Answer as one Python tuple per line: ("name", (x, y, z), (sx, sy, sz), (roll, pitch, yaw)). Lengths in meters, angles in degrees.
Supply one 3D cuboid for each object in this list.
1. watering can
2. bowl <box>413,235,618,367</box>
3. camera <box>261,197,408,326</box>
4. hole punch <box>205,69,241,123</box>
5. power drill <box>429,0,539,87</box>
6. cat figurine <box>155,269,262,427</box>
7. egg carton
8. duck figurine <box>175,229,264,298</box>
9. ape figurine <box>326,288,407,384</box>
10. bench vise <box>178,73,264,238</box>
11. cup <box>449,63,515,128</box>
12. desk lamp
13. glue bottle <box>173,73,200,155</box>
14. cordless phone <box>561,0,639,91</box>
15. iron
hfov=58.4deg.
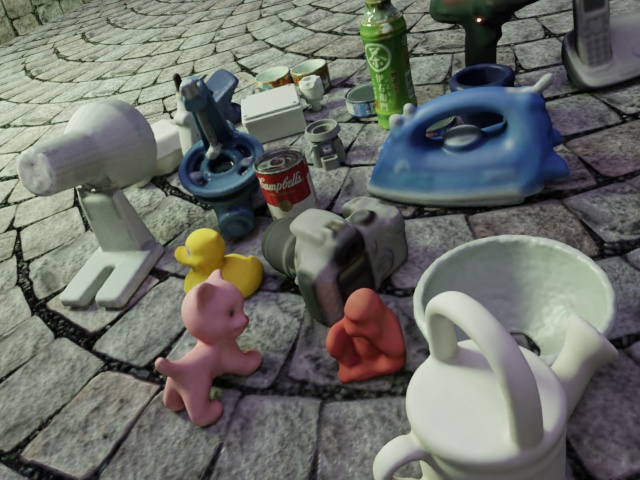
("watering can", (0.114, 0.108, 0.379), (0.100, 0.194, 0.173), (22, 50, 42))
("bowl", (0.170, 0.073, 0.509), (0.167, 0.075, 0.167), (-11, 35, 8))
("camera", (0.006, 0.002, 0.650), (0.136, 0.101, 0.143), (22, 50, 42))
("hole punch", (-0.204, -0.274, 1.122), (0.101, 0.091, 0.108), (-30, 37, -18))
("power drill", (0.264, -0.310, 0.880), (0.076, 0.209, 0.228), (-31, 37, -19))
("cat figurine", (-0.112, 0.093, 0.558), (0.067, 0.118, 0.128), (9, 42, 31))
("egg carton", (-0.293, -0.158, 1.018), (0.150, 0.069, 0.107), (-32, 38, -21))
("duck figurine", (-0.124, 0.025, 0.684), (0.104, 0.086, 0.077), (-5, 37, 15))
("ape figurine", (0.044, 0.084, 0.530), (0.077, 0.092, 0.076), (20, 49, 40))
("bench vise", (-0.153, -0.135, 0.798), (0.121, 0.220, 0.206), (-26, 36, -13))
("cup", (0.241, -0.190, 0.823), (0.091, 0.095, 0.117), (-18, 35, -3))
("desk lamp", (-0.287, -0.055, 0.748), (0.117, 0.214, 0.203), (-3, 37, 18))
("glue bottle", (-0.205, -0.188, 0.933), (0.037, 0.173, 0.078), (7, 41, 30))
("cordless phone", (0.439, -0.330, 0.856), (0.147, 0.185, 0.094), (-19, 35, -4))
("iron", (0.173, -0.127, 0.724), (0.257, 0.142, 0.118), (-4, 37, 17))
